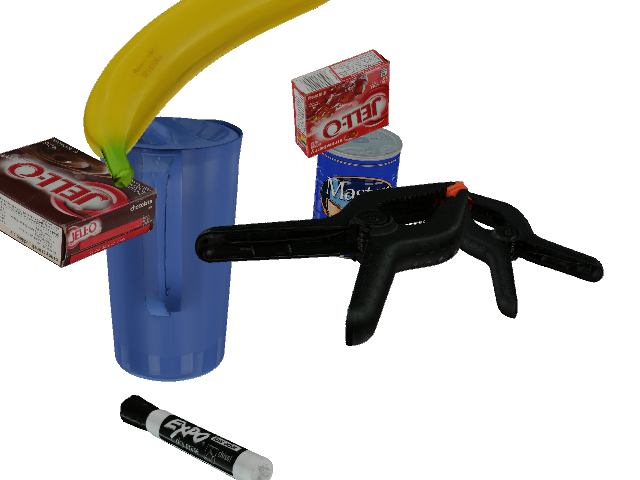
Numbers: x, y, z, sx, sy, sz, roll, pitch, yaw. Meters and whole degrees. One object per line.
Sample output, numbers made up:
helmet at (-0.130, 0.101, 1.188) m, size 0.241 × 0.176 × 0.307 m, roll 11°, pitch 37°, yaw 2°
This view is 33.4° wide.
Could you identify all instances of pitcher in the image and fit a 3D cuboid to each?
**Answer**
pitcher at (-0.144, 0.010, 1.008) m, size 0.145 × 0.243 × 0.148 m, roll 20°, pitch 25°, yaw 40°

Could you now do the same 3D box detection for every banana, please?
banana at (-0.062, -0.101, 0.568) m, size 0.070 × 0.197 × 0.037 m, roll 32°, pitch -28°, yaw 20°

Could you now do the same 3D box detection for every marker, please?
marker at (-0.079, 0.119, 0.645) m, size 0.121 × 0.020 × 0.020 m, roll 17°, pitch 10°, yaw 38°

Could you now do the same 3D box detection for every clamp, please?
clamp at (0.026, -0.002, 0.767) m, size 0.165 × 0.036 × 0.209 m, roll 23°, pitch 36°, yaw 34°
clamp at (0.197, 0.005, 1.069) m, size 0.120 × 0.039 × 0.171 m, roll -9°, pitch 44°, yaw -21°

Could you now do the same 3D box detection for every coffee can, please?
coffee can at (0.043, -0.062, 1.326) m, size 0.103 × 0.140 × 0.103 m, roll 4°, pitch 28°, yaw -2°

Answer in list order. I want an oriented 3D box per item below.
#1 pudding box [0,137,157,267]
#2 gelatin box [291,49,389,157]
pudding box at (-0.188, -0.030, 0.765) m, size 0.114 × 0.039 × 0.089 m, roll 24°, pitch 30°, yaw 28°
gelatin box at (0.020, -0.123, 0.962) m, size 0.089 × 0.073 × 0.030 m, roll -23°, pitch 50°, yaw -19°
